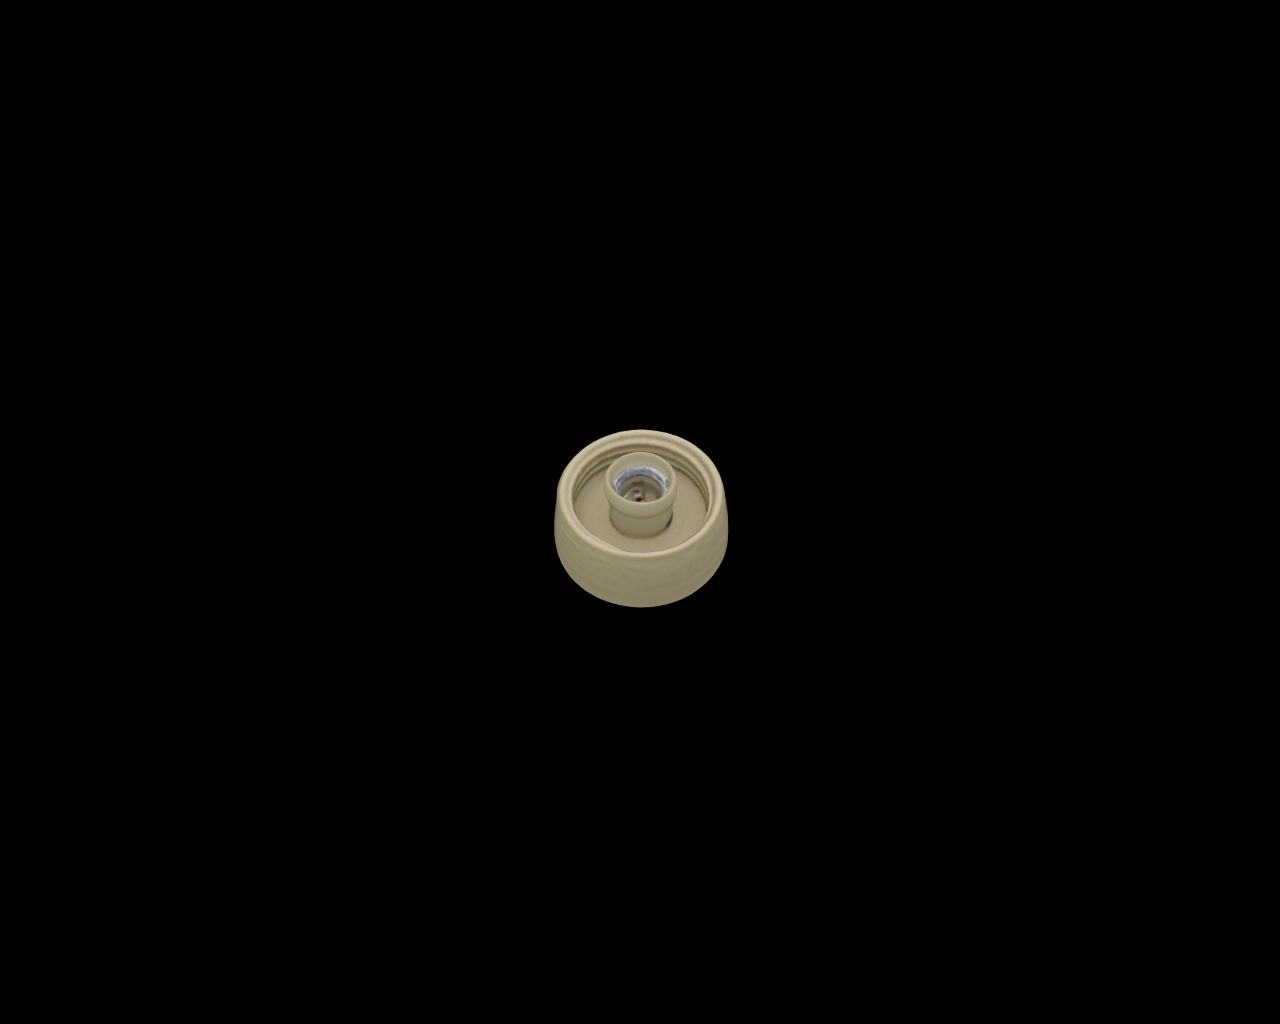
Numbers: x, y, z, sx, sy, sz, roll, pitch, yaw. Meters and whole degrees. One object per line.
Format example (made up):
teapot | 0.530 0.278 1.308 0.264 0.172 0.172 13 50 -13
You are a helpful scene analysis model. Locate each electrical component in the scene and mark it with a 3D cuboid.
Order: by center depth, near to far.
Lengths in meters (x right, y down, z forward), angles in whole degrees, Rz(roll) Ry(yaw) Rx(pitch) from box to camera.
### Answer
electrical component | 0.001 -0.003 0.650 0.108 0.108 0.060 0 -37 0
